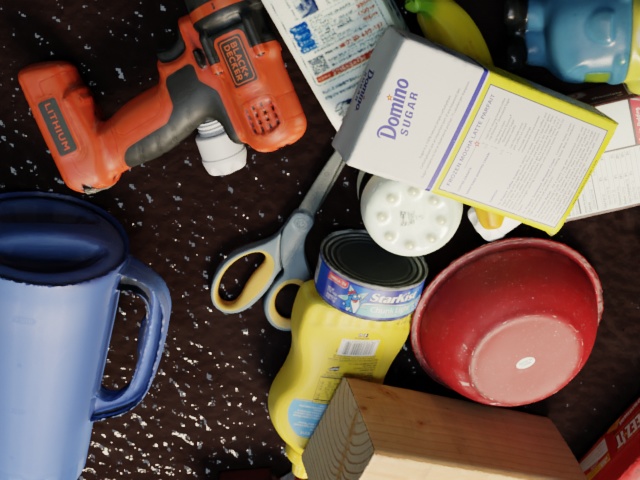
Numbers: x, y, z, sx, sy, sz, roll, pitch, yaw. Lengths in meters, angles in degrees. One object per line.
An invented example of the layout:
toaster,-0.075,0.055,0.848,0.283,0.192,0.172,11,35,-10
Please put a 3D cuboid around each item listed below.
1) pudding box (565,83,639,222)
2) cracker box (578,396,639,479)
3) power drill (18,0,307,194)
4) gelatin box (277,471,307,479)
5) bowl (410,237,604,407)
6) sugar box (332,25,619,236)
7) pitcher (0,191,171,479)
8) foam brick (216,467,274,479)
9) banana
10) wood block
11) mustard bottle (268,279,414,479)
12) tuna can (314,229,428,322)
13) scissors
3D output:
pudding box,0.225,-0.070,0.796,0.113,0.039,0.090,-12,116,12
cracker box,0.327,0.243,0.928,0.213,0.072,0.164,30,115,-11
power drill,-0.121,-0.127,0.769,0.188,0.057,0.184,-21,94,19
gelatin box,-0.004,0.260,0.957,0.030,0.073,0.089,-35,110,19
bowl,0.156,0.079,0.847,0.162,0.055,0.162,-4,124,-7
sugar box,0.106,-0.073,0.727,0.176,0.048,0.093,18,109,-22
pitcher,-0.223,0.095,0.863,0.144,0.149,0.243,-13,129,-37
foam brick,-0.065,0.255,0.972,0.051,0.053,0.078,-6,117,6
banana,0.105,-0.102,0.775,0.037,0.069,0.197,5,132,42
wood block,0.103,0.190,0.873,0.205,0.090,0.091,14,118,-24
mustard bottle,0.008,0.123,0.895,0.096,0.058,0.192,4,120,-23
tuna can,0.039,0.027,0.831,0.086,0.086,0.034,12,119,-2
scissors,-0.006,0.001,0.860,0.096,0.016,0.202,41,112,-17
